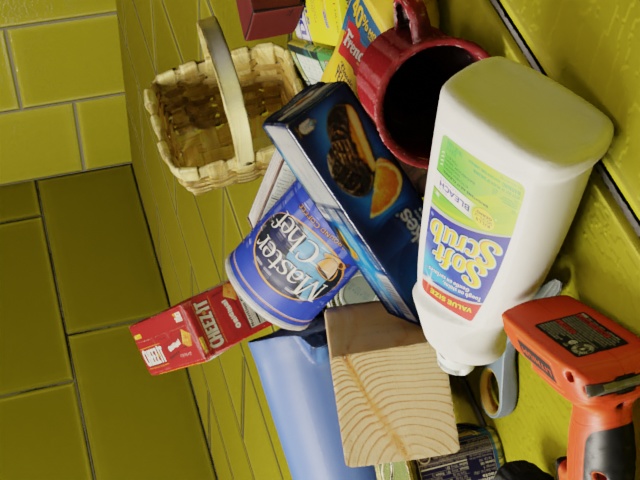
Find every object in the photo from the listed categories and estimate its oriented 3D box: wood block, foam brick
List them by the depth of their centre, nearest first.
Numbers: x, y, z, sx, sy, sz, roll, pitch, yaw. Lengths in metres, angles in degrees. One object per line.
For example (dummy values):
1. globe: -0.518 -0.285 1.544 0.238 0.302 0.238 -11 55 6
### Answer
1. wood block: 0.055 0.113 0.910 0.206 0.090 0.091 -96 -2 -83
2. foam brick: -0.050 -0.235 1.044 0.078 0.053 0.051 136 121 -76

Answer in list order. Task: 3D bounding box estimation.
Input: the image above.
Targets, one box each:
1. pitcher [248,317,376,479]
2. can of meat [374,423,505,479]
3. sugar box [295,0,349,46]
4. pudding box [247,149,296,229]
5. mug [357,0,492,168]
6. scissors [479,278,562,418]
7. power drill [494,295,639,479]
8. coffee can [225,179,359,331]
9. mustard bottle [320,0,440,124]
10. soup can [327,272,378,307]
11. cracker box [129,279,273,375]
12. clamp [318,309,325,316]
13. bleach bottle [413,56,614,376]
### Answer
1. pitcher: 0.013 0.206 1.188 0.145 0.149 0.243 -15 89 35
2. can of meat: 0.099 0.189 0.899 0.102 0.083 0.057 155 103 -76
3. sugar box: 0.010 -0.232 1.000 0.176 0.048 0.093 -146 45 -69
4. pudding box: -0.011 -0.049 1.054 0.039 0.090 0.114 -110 40 -60
5. mug: 0.070 -0.117 0.753 0.081 0.093 0.117 -118 10 -64
6. scissors: 0.143 0.084 0.782 0.202 0.016 0.096 148 109 -75
7. power drill: 0.159 0.134 0.680 0.185 0.057 0.187 -142 40 -64
8. coffee can: -0.007 0.001 0.997 0.140 0.102 0.103 -48 41 22
9. mustard bottle: 0.050 -0.150 0.844 0.192 0.058 0.096 113 142 -49
10. soup can: 0.026 0.037 1.100 0.102 0.068 0.068 -132 33 -65
11. cracker box: -0.084 0.074 1.198 0.164 0.213 0.072 -25 90 59
12. clamp: -0.020 0.047 1.360 0.210 0.036 0.164 -129 32 -55
13. bleach bottle: 0.112 0.008 0.698 0.103 0.068 0.251 40 147 30
